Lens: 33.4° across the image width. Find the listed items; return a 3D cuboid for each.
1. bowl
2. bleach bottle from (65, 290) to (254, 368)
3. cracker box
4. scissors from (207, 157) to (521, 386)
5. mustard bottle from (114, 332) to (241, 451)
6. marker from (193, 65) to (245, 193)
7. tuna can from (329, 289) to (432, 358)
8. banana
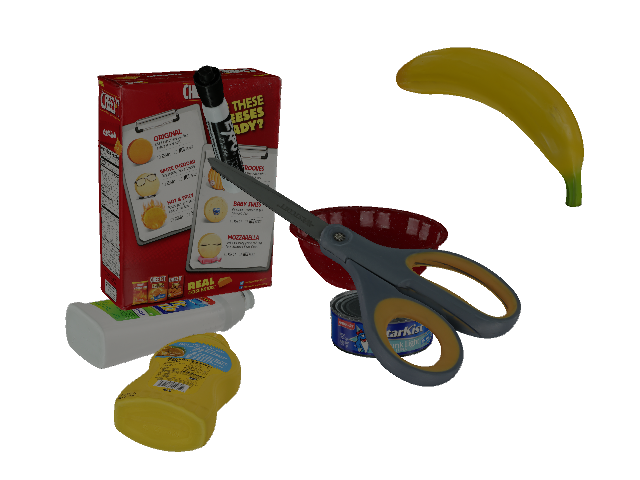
[{"bbox_3d":[0.048,0.012,1.090,0.162,0.055,0.162,2,17,-1],"label":"bowl"},{"bbox_3d":[-0.200,0.099,1.405,0.250,0.068,0.103,-13,28,-39],"label":"bleach bottle"},{"bbox_3d":[-0.127,-0.053,1.022,0.163,0.214,0.072,-8,21,-31],"label":"cracker box"},{"bbox_3d":[0.009,0.017,0.589,0.202,0.096,0.016,21,-40,10],"label":"scissors"},{"bbox_3d":[-0.134,0.144,1.103,0.096,0.058,0.191,9,22,10],"label":"mustard bottle"},{"bbox_3d":[-0.069,-0.076,0.743,0.020,0.020,0.121,0,-35,7],"label":"marker"},{"bbox_3d":[0.050,0.067,0.878,0.086,0.034,0.086,-1,15,0],"label":"tuna can"},{"bbox_3d":[0.127,-0.103,0.787,0.037,0.070,0.198,3,31,-44],"label":"banana"}]
